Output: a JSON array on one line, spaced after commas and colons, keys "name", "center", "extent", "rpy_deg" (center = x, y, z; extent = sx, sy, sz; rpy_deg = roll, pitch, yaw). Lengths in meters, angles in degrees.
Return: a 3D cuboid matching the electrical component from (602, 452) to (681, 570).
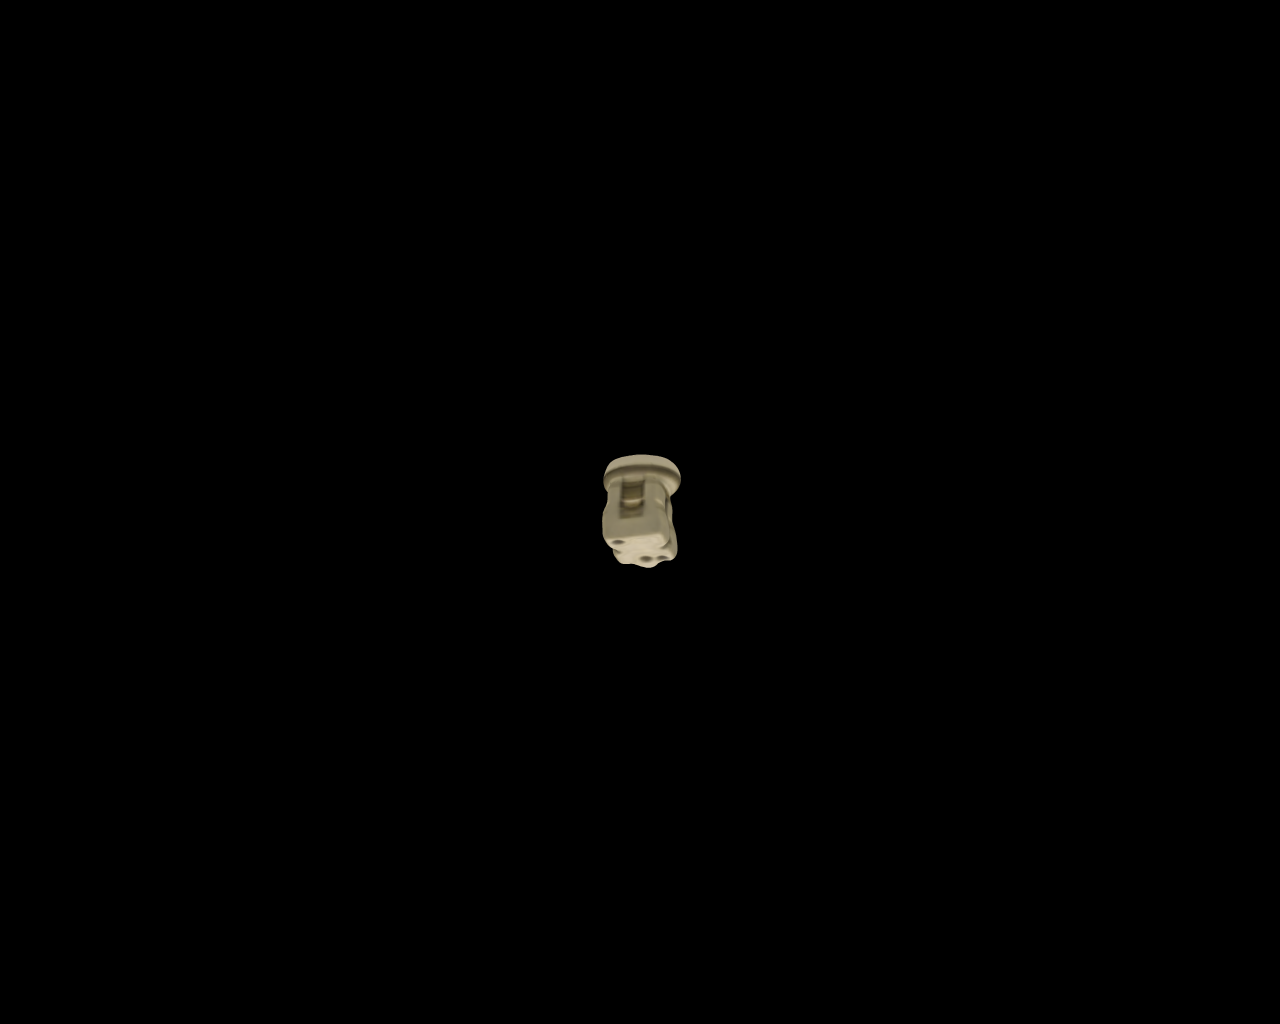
[{"name": "electrical component", "center": [0.001, -0.003, 0.650], "extent": [0.048, 0.055, 0.066], "rpy_deg": [-5, -24, 10]}]
